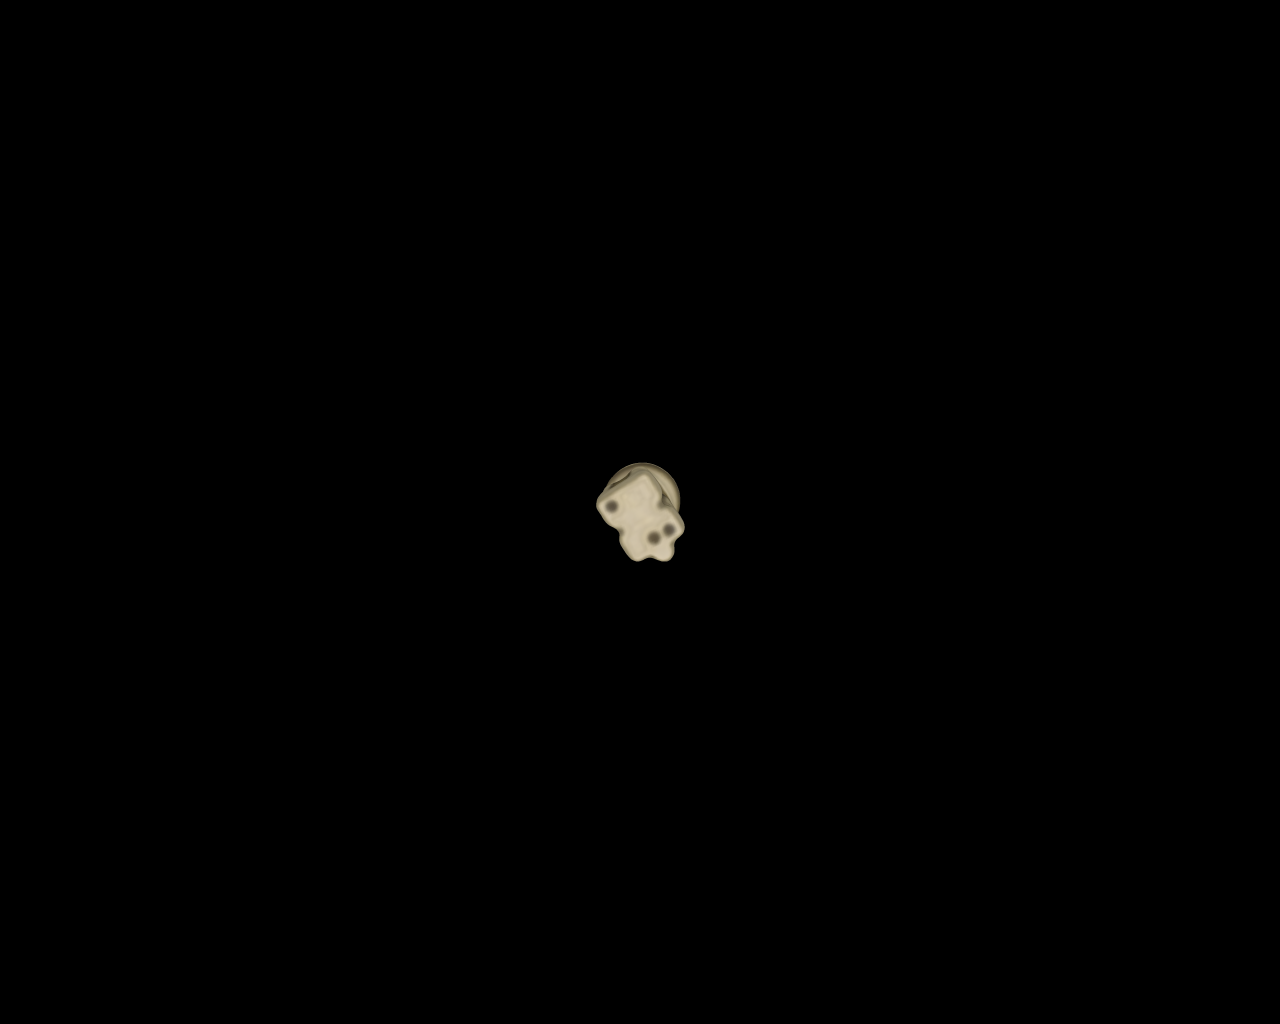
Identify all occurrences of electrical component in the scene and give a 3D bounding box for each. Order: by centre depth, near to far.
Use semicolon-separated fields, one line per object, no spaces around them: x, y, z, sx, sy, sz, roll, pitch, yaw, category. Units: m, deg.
0.001;-0.003;0.650;0.048;0.066;0.055;-31;11;7;electrical component
